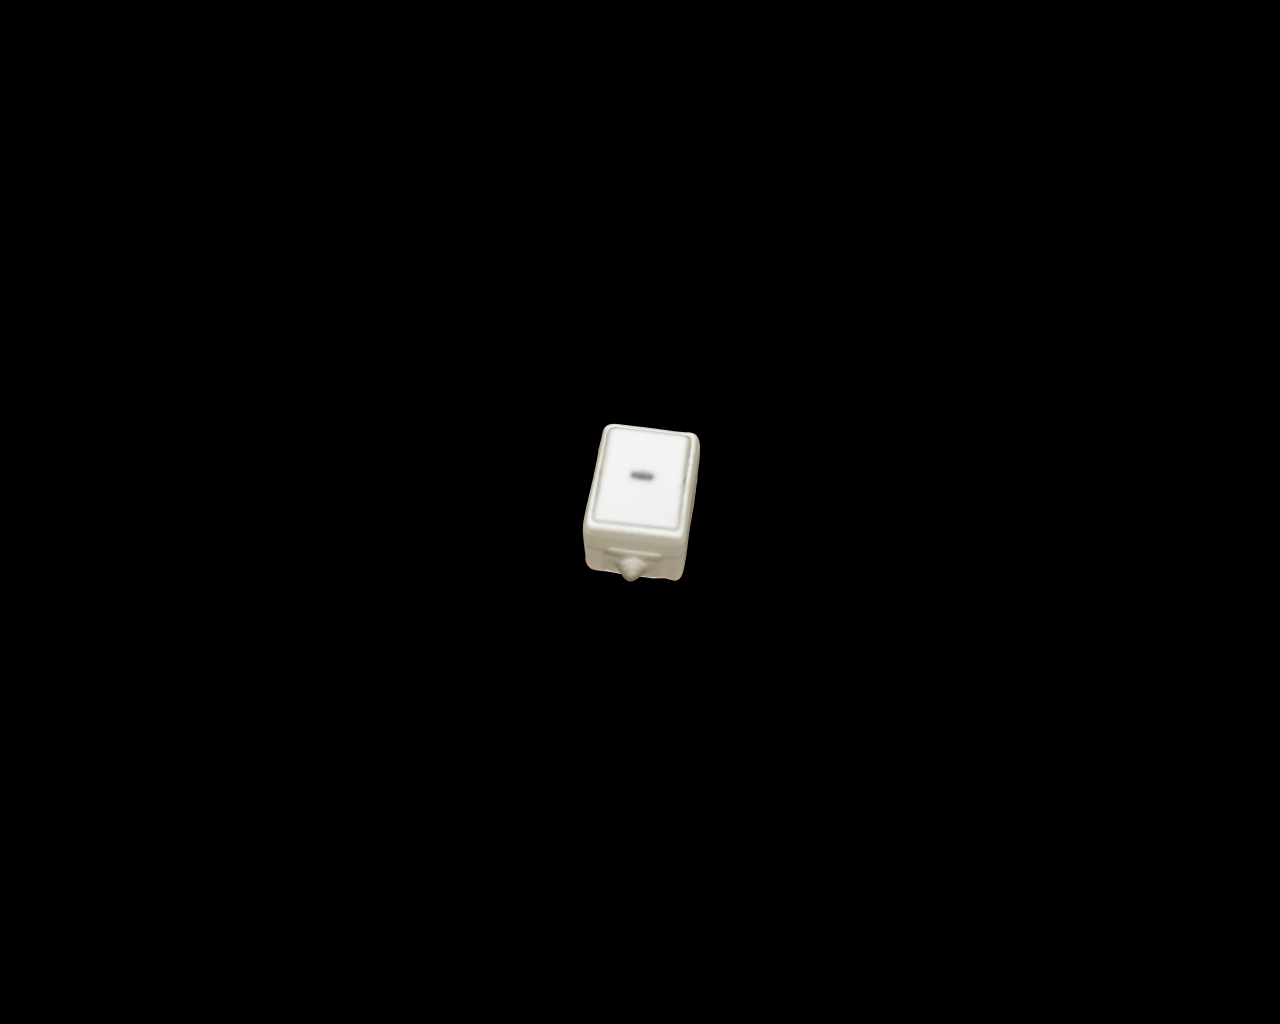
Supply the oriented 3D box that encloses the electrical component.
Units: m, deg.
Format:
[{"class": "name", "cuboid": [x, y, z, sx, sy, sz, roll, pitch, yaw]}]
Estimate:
[{"class": "electrical component", "cuboid": [0.001, -0.003, 0.650, 0.062, 0.096, 0.061, 7, -32, 5]}]
